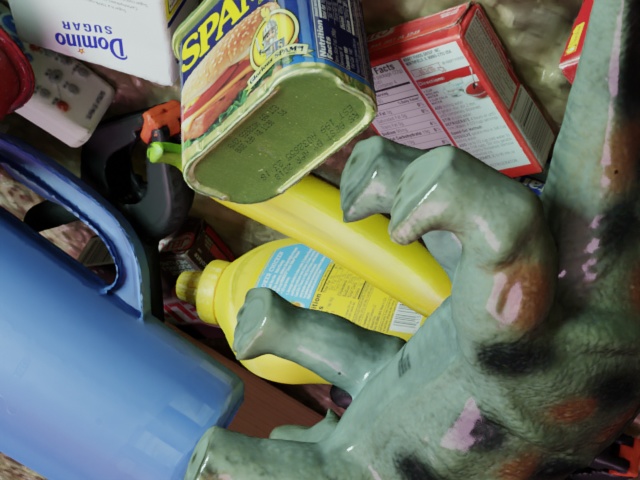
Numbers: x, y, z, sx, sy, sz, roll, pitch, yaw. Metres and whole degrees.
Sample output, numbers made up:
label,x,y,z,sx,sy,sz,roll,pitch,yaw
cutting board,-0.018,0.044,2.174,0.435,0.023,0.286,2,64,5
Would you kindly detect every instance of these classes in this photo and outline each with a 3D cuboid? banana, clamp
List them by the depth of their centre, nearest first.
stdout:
label,x,y,z,sx,sy,sz,roll,pitch,yaw
banana,-0.003,-0.008,0.607,0.198,0.069,0.037,26,117,4
clamp,-0.117,-0.013,0.663,0.120,0.039,0.172,44,135,-1
clamp,0.128,0.153,0.769,0.210,0.036,0.164,2,146,29

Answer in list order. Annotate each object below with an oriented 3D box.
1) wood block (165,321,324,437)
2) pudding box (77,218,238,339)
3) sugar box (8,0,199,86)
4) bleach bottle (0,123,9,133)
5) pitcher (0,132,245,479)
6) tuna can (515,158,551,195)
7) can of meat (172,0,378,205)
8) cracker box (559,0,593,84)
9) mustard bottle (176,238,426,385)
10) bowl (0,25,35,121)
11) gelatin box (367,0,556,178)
label,x,y,z,sx,sy,sz,roll,pitch,yaw
wood block,-0.086,0.147,0.806,0.090,0.090,0.205,-8,148,38
pudding box,-0.103,0.031,0.745,0.114,0.039,0.090,-5,136,36
sugar box,-0.107,-0.156,0.493,0.093,0.048,0.176,18,149,9
bleach bottle,-0.295,-0.134,0.623,0.250,0.068,0.103,41,143,-26
pitcher,-0.165,0.059,0.640,0.243,0.144,0.149,32,144,2
tuna can,0.106,-0.007,0.570,0.086,0.033,0.086,17,145,12
can of meat,-0.022,-0.075,0.487,0.057,0.084,0.102,21,138,-35
cracker box,0.226,-0.062,0.391,0.214,0.072,0.164,-15,129,45
mustard bottle,0.000,0.045,0.649,0.192,0.096,0.058,11,145,19
bowl,-0.230,-0.082,0.536,0.162,0.055,0.162,11,159,4
gelatin box,0.062,-0.067,0.520,0.073,0.030,0.089,-10,130,40
